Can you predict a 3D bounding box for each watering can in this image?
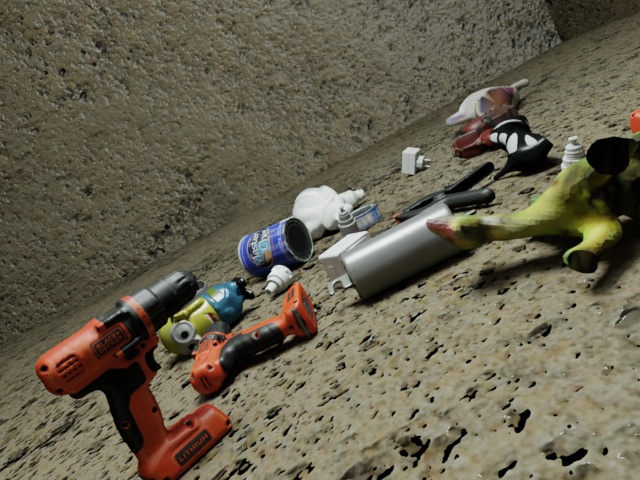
[{"bbox_3d":[0.588,-0.468,1.717,0.348,0.103,0.226,-28,12,-3],"label":"watering can"}]

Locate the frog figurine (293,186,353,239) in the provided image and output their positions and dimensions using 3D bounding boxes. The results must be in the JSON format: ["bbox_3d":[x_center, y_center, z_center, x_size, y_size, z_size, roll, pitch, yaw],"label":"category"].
[{"bbox_3d":[0.004,-0.064,1.279,0.138,0.121,0.160,-61,24,-3],"label":"frog figurine"}]

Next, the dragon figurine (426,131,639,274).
[{"bbox_3d":[0.326,-0.061,0.581,0.410,0.122,0.243,-16,4,-1],"label":"dragon figurine"}]
